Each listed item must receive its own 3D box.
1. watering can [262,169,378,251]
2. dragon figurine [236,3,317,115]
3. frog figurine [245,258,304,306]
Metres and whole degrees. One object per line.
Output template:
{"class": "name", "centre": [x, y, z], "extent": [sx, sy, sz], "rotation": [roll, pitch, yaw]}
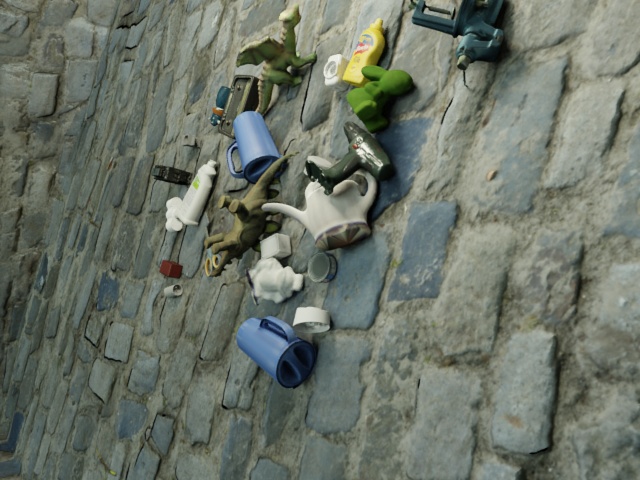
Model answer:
{"class": "watering can", "centre": [0.004, -0.071, 1.406], "extent": [0.345, 0.102, 0.229], "rotation": [-21, 62, 19]}
{"class": "dragon figurine", "centre": [-0.168, -0.559, 1.638], "extent": [0.405, 0.242, 0.124], "rotation": [-49, 56, 22]}
{"class": "frog figurine", "centre": [-0.126, 0.118, 1.529], "extent": [0.159, 0.121, 0.139], "rotation": [-14, 76, 5]}
